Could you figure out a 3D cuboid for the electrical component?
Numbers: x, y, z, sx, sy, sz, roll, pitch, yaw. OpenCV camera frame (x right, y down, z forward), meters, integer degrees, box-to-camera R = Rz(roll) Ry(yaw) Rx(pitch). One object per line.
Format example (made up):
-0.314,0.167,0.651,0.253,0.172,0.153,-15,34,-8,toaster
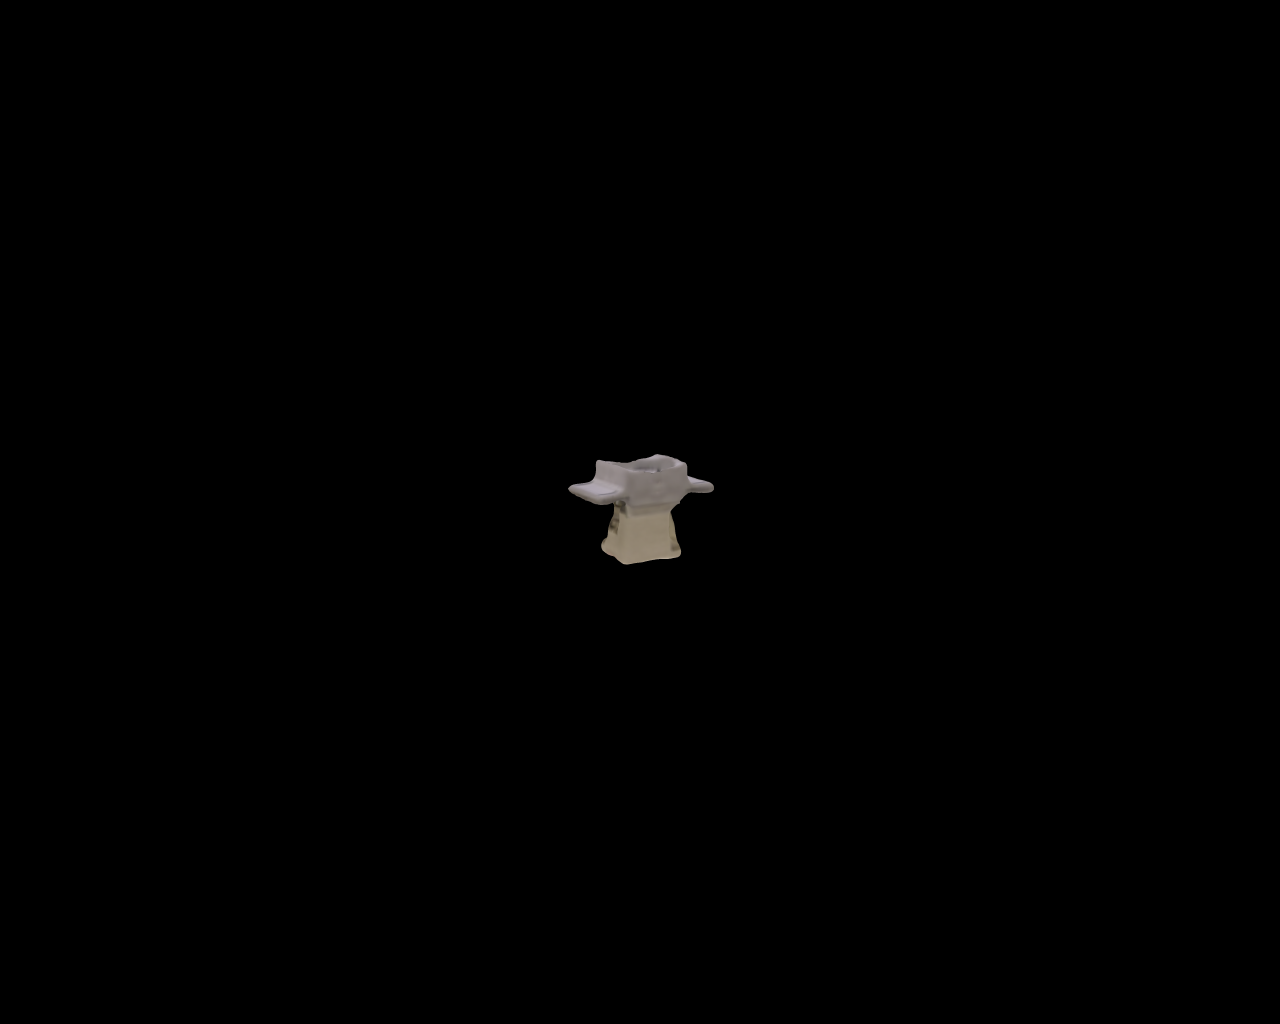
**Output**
0.001,-0.003,0.650,0.081,0.063,0.042,-7,16,-26,electrical component
